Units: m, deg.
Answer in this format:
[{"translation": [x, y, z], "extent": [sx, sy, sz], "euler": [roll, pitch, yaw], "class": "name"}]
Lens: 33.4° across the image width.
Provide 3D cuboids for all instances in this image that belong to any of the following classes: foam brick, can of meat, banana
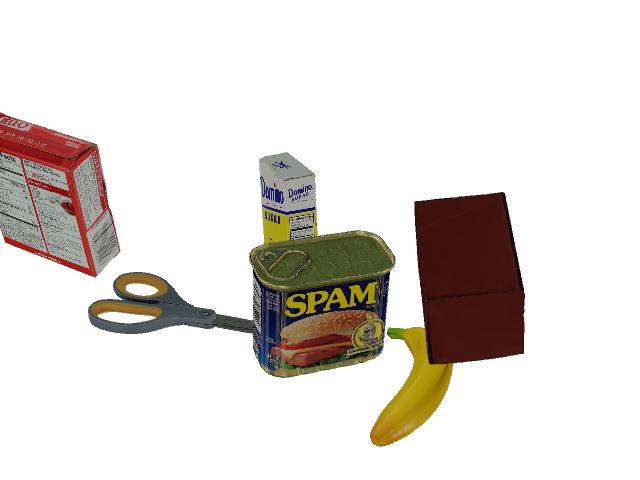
[{"translation": [0.079, 0.020, 0.575], "extent": [0.051, 0.053, 0.078], "euler": [-5, 44, 4], "class": "foam brick"}, {"translation": [0.000, 0.047, 0.779], "extent": [0.102, 0.084, 0.057], "euler": [-8, 34, -17], "class": "can of meat"}, {"translation": [0.091, 0.131, 1.006], "extent": [0.070, 0.037, 0.197], "euler": [-22, 18, 18], "class": "banana"}]

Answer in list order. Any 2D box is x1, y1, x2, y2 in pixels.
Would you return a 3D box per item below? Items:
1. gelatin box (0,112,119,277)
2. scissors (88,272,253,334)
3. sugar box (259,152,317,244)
[{"translation": [-0.164, -0.028, 0.643], "extent": [0.073, 0.089, 0.030], "euler": [18, 47, 21], "class": "gelatin box"}, {"translation": [-0.117, 0.062, 1.013], "extent": [0.201, 0.016, 0.096], "euler": [1, 33, -7], "class": "scissors"}, {"translation": [-0.038, -0.008, 1.282], "extent": [0.048, 0.176, 0.093], "euler": [-13, 25, -19], "class": "sugar box"}]
